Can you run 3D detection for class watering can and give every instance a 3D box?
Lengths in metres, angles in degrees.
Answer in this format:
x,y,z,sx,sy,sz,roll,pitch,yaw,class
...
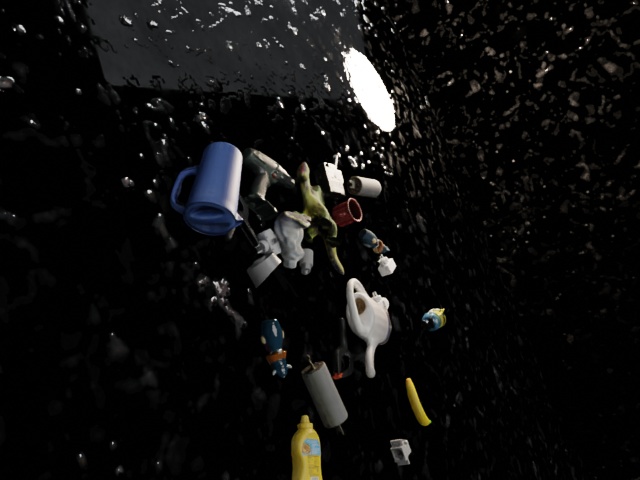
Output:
x,y,z,sx,sy,sz,roll,pitch,yaw,class
0.161,0.297,1.705,0.103,0.355,0.221,-25,-33,21,watering can

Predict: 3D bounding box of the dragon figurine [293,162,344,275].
x,y,z,sx,sy,sz,roll,pitch,yaw,class
0.005,-0.089,1.767,0.122,0.402,0.249,-13,41,17,dragon figurine

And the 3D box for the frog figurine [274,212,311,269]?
x,y,z,sx,sy,sz,roll,pitch,yaw,class
-0.096,-0.001,1.559,0.122,0.158,0.139,18,14,-23,frog figurine
